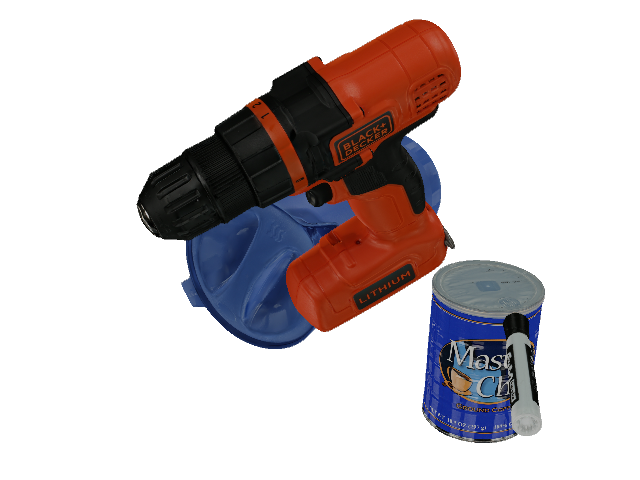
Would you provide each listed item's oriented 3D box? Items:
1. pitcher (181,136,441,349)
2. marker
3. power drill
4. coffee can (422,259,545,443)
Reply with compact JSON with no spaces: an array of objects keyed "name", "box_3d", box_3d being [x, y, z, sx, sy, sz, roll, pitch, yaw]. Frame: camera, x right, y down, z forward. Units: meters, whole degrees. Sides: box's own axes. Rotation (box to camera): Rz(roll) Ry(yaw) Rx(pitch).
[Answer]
[{"name":"pitcher","box_3d":[-0.002,-0.011,0.928,0.149,0.145,0.242,26,32,23]},{"name":"marker","box_3d":[0.136,0.087,0.726,0.020,0.020,0.121,0,30,7]},{"name":"power drill","box_3d":[0.001,-0.020,0.606,0.184,0.057,0.187,-29,-31,-6]},{"name":"coffee can","box_3d":[0.151,0.103,1.003,0.103,0.140,0.103,1,25,-1]}]
